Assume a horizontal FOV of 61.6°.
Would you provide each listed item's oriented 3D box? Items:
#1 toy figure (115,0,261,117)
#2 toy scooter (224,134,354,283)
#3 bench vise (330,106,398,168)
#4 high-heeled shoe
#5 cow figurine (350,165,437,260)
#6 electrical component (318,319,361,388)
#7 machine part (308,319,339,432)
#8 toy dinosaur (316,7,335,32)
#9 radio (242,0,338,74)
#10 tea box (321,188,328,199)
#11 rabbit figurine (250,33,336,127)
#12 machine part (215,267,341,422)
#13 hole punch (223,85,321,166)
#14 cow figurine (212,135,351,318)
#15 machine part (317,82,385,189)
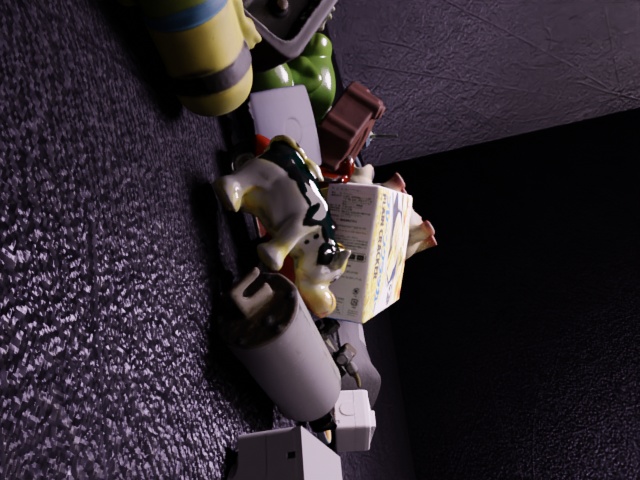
[{"bbox_3d":[-0.106,-0.178,0.424,0.180,0.082,0.089,77,25,-59],"label":"toy figure"},{"bbox_3d":[-0.021,-0.029,0.581,0.075,0.135,0.183,-62,141,-78],"label":"toy scooter"},{"bbox_3d":[0.029,-0.165,0.976,0.240,0.129,0.223,-42,136,-40],"label":"bench vise"},{"bbox_3d":[0.044,0.205,0.991,0.145,0.086,0.248,-156,-111,-64],"label":"high-heeled shoe"},{"bbox_3d":[0.086,-0.048,0.867,0.195,0.127,0.085,60,0,22],"label":"cow figurine"},{"bbox_3d":[0.001,0.152,0.630,0.078,0.102,0.045,50,13,-9],"label":"electrical component"},{"bbox_3d":[0.004,0.179,0.706,0.084,0.039,0.139,67,19,-45],"label":"machine part"},{"bbox_3d":[-0.062,-0.387,0.703,0.192,0.131,0.405,55,27,-39],"label":"toy dinosaur"},{"bbox_3d":[-0.032,-0.288,0.532,0.131,0.229,0.073,40,-17,-28],"label":"radio"},{"bbox_3d":[-0.002,-0.002,0.785,0.169,0.098,0.068,64,18,-63],"label":"tea box"},{"bbox_3d":[-0.059,-0.213,0.762,0.170,0.121,0.159,-16,101,-62],"label":"rabbit figurine"},{"bbox_3d":[-0.034,0.108,0.513,0.243,0.079,0.079,68,14,-50],"label":"machine part"},{"bbox_3d":[-0.056,-0.126,0.649,0.116,0.092,0.142,-63,144,-70],"label":"hole punch"},{"bbox_3d":[-0.019,-0.012,0.514,0.167,0.098,0.068,54,-10,-8],"label":"cow figurine"},{"bbox_3d":[0.027,-0.135,0.777,0.179,0.056,0.179,-57,177,-5],"label":"machine part"}]
